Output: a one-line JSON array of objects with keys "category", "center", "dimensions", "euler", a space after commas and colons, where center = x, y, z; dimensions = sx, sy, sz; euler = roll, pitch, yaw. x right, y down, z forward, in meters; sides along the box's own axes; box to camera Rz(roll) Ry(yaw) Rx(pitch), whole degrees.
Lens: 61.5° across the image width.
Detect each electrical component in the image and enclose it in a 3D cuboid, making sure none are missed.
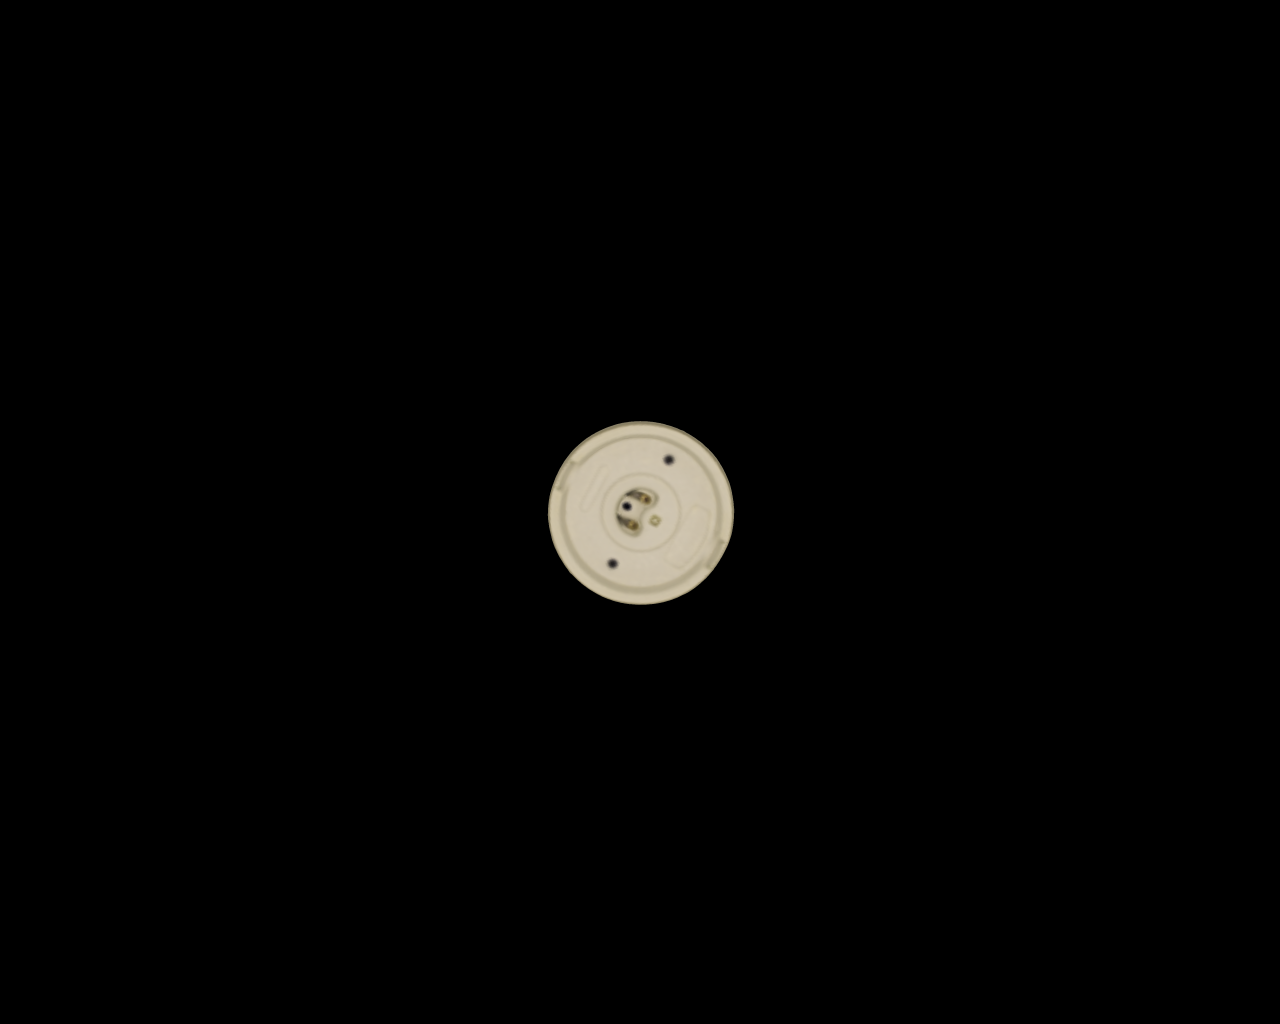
[{"category": "electrical component", "center": [0.001, -0.003, 0.650], "dimensions": [0.108, 0.108, 0.060], "euler": [0, 9, 0]}]
